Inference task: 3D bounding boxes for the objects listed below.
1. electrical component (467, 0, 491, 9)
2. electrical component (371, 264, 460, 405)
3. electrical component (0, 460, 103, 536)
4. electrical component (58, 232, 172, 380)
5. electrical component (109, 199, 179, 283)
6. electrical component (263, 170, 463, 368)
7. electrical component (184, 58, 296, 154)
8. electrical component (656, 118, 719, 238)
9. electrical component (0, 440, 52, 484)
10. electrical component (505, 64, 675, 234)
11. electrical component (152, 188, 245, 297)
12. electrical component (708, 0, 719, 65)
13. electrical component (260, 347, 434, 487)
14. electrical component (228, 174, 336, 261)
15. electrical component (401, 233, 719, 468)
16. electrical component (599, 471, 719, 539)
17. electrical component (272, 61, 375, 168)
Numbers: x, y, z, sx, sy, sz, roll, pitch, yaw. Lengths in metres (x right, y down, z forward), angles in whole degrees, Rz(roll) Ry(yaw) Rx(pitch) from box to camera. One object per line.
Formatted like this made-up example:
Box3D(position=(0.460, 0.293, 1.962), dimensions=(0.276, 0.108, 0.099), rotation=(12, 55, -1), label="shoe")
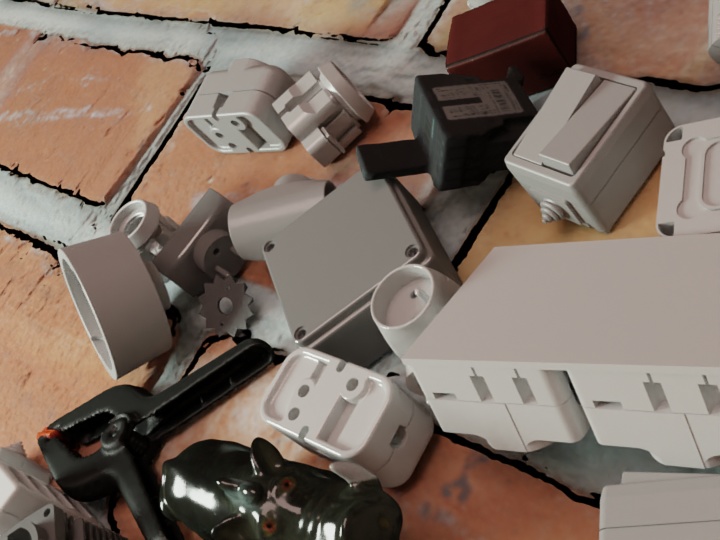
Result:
Box3D(position=(0.093, -0.223, 0.810), dimensions=(0.048, 0.062, 0.048), rotation=(-22, 47, 26), label="electrical component")
Box3D(position=(0.045, 0.048, 0.632), dimensions=(0.043, 0.077, 0.079), rotation=(-21, 48, 26), label="electrical component")
Box3D(position=(-0.241, 0.188, 0.758), dimensions=(0.047, 0.083, 0.075), rotation=(26, 78, 47), label="electrical component")
Box3D(position=(-0.180, 0.022, 0.820), dimensions=(0.060, 0.108, 0.108), rotation=(-24, 37, -20), label="electrical component")
Box3D(position=(-0.173, -0.026, 0.886), dimensions=(0.048, 0.055, 0.066), rotation=(-42, 42, 7), label="electrical component")
Box3D(position=(0.000, 0.000, 0.722), dimensions=(0.109, 0.056, 0.108), rotation=(-37, 43, 12), label="electrical component")
Box3D(position=(-0.095, -0.138, 0.908), dimensions=(0.095, 0.054, 0.059), rotation=(3, 62, 41), label="electrical component")
Box3D(position=(0.222, -0.039, 0.567), dimensions=(0.113, 0.057, 0.078), rotation=(-8, 54, 35), label="electrical component")
Box3D(position=(-0.289, 0.172, 0.827), dimensions=(0.062, 0.061, 0.096), rotation=(-1, 59, 39), label="electrical component")
Box3D(position=(0.137, -0.072, 0.660), dimensions=(0.096, 0.061, 0.062), rotation=(-53, 42, -6), label="electrical component")
Box3D(position=(-0.115, -0.015, 0.838), dimensions=(0.077, 0.044, 0.079), rotation=(-53, 42, -6), label="electrical component")
Box3D(position=(0.234, -0.152, 0.653), dimensions=(0.043, 0.043, 0.081), rotation=(-10, 53, 34), label="electrical component")
Box3D(position=(-0.006, 0.091, 0.655), dimensions=(0.095, 0.059, 0.053), rotation=(16, 70, 45), label="electrical component")
Box3D(position=(-0.051, -0.046, 0.807), dimensions=(0.077, 0.043, 0.079), rotation=(-13, 32, 17), label="electrical component")
Box3D(position=(0.130, 0.038, 0.547), dimensions=(0.186, 0.060, 0.105), rotation=(-3, 33, 43), label="electrical component")
Box3D(position=(0.152, 0.128, 0.494), dimensions=(0.096, 0.062, 0.061), rotation=(-13, 52, 32), label="electrical component")
Box3D(position=(-0.026, -0.124, 0.838), dimensions=(0.057, 0.058, 0.078), rotation=(-41, 46, 9), label="electrical component")
